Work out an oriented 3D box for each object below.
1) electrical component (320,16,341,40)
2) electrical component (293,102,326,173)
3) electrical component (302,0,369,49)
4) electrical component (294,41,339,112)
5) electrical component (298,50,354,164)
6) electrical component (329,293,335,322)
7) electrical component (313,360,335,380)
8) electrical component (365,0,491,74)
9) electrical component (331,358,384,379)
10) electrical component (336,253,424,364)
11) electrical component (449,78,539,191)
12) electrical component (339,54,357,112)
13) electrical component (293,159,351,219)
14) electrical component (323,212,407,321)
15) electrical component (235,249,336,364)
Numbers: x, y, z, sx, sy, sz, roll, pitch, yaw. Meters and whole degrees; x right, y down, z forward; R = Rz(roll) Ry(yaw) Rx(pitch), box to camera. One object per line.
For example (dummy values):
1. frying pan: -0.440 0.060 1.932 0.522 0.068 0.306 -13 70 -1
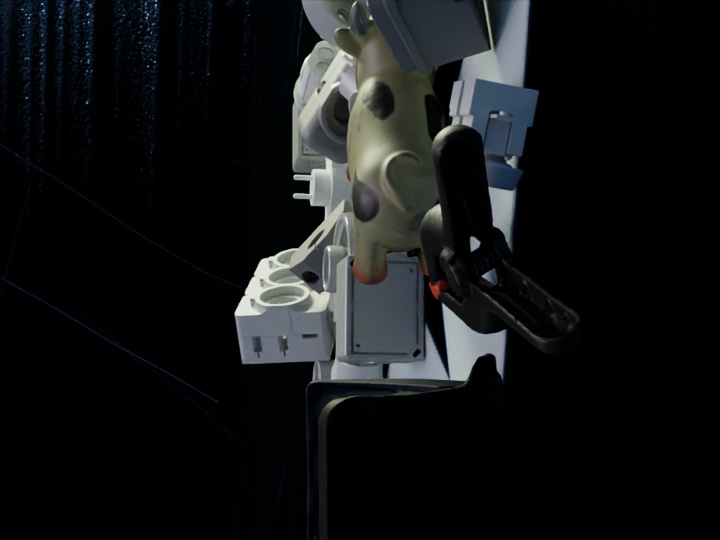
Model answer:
1. electrical component: -0.004 -0.250 0.996 0.061 0.062 0.096 146 125 -78
2. electrical component: -0.042 -0.144 1.191 0.061 0.062 0.096 129 142 -74
3. electrical component: 0.002 -0.230 0.871 0.064 0.099 0.099 -171 82 -74
4. electrical component: -0.020 -0.177 1.029 0.051 0.080 0.080 111 159 -48
5. electrical component: -0.011 -0.146 0.959 0.095 0.054 0.059 -57 19 13
6. electrical component: -0.010 0.040 1.040 0.040 0.040 0.078 156 116 -79
7. electrical component: -0.020 0.116 1.066 0.055 0.047 0.055 -178 90 -80
8. electrical component: 0.039 -0.189 0.670 0.078 0.057 0.113 50 -150 -55
9. electrical component: -0.006 0.104 0.994 0.079 0.044 0.077 -109 23 -64
10. electrical component: 0.014 0.025 0.846 0.061 0.062 0.096 146 125 -78
11. electrical component: 0.070 -0.075 0.598 0.066 0.048 0.055 -144 64 -78
12. electrical component: 0.009 -0.148 0.893 0.079 0.044 0.077 46 148 22
13. electrical component: -0.030 -0.082 1.081 0.052 0.074 0.138 159 113 -79
14. electrical component: 0.000 0.000 0.933 0.108 0.060 0.108 -178 90 -80
15. electrical component: -0.068 0.034 1.110 0.150 0.089 0.061 -75 -19 -67
